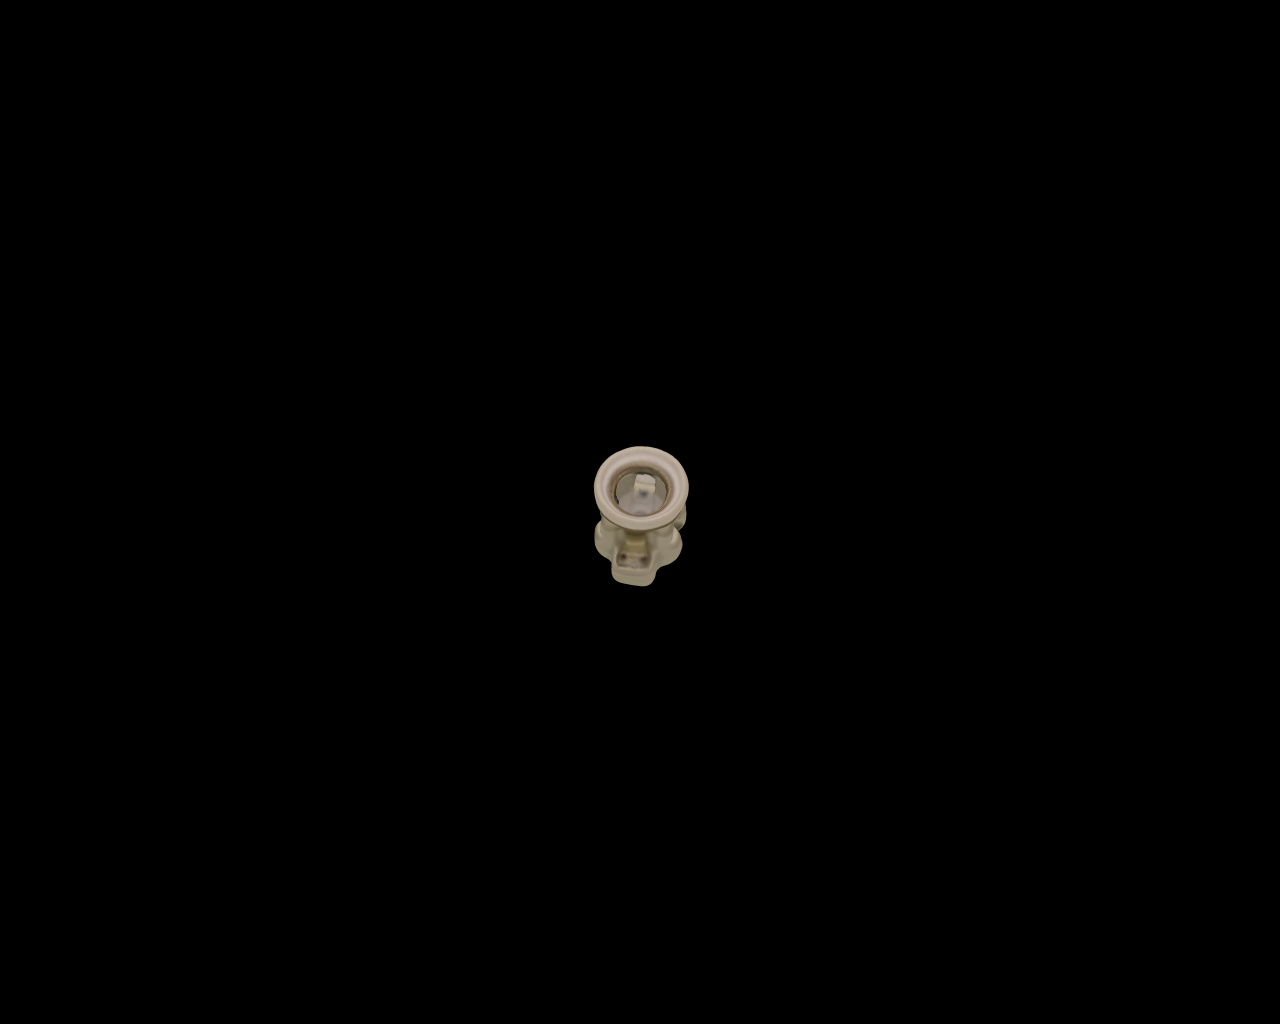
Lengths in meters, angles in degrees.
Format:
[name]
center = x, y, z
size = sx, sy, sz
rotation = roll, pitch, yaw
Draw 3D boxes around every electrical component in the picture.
[electrical component]
center = 0.001, -0.003, 0.650
size = 0.058, 0.078, 0.056
rotation = 7, -32, 5
